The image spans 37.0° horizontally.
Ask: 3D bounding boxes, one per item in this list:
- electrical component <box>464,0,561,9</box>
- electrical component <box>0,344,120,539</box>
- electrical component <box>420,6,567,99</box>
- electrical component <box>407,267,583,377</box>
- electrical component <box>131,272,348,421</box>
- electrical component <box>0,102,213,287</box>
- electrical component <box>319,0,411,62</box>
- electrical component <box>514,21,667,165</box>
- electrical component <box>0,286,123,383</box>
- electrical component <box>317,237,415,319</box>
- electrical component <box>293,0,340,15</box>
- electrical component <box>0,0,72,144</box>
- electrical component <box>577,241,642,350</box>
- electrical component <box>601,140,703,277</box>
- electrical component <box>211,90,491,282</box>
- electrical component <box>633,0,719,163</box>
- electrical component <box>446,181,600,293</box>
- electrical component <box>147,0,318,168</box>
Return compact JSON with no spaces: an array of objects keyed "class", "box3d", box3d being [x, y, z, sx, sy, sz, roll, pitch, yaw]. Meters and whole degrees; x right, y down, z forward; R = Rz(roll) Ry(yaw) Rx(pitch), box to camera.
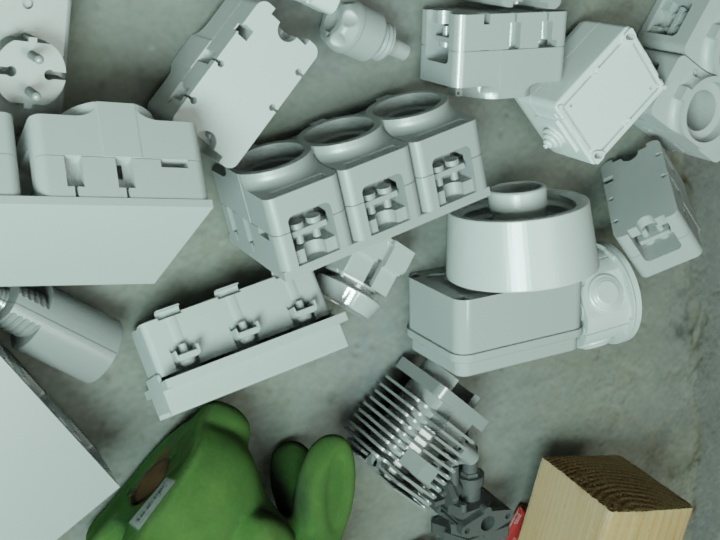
[{"class":"electrical component","box3d":[0.101,-0.221,0.709,0.050,0.056,0.089,-5,110,-28]},{"class":"electrical component","box3d":[-0.227,0.096,0.630,0.089,0.062,0.150,-40,122,-12]},{"class":"electrical component","box3d":[0.090,-0.148,0.732,0.089,0.050,0.055,-9,111,-27]},{"class":"electrical component","box3d":[0.098,0.031,0.784,0.113,0.078,0.057,-10,109,-27]},{"class":"electrical component","box3d":[-0.079,0.044,0.691,0.121,0.079,0.063,-20,86,-23]},{"class":"electrical component","box3d":[-0.187,-0.039,0.570,0.186,0.105,0.060,-1,67,-30]},{"class":"electrical component","box3d":[0.006,-0.150,0.693,0.061,0.035,0.035,16,99,-36]},{"class":"electrical component","box3d":[0.158,-0.124,0.773,0.096,0.061,0.061,-47,123,-8]},{"class":"electrical component","box3d":[-0.188,0.032,0.641,0.081,0.043,0.043,33,89,-34]},{"class":"electrical component","box3d":[0.000,0.000,0.737,0.066,0.048,0.055,32,82,-34]},{"class":"electrical component","box3d":[-0.029,-0.201,0.641,0.057,0.058,0.078,18,98,-36]},{"class":"electrical component","box3d":[-0.181,-0.108,0.576,0.047,0.076,0.083,1,107,-30]},{"class":"electrical component","box3d":[0.174,0.021,0.824,0.051,0.080,0.080,-14,114,-20]},{"class":"electrical component","box3d":[0.222,-0.044,0.817,0.050,0.089,0.055,-25,126,24]},{"class":"electrical component","box3d":[-0.007,-0.060,0.684,0.150,0.089,0.061,-23,117,-21]},{"class":"electrical component","box3d":[0.267,-0.169,0.819,0.089,0.062,0.150,26,93,-34]},{"class":"electrical component","box3d":[0.112,-0.029,0.756,0.108,0.108,0.060,-14,108,-25]},{"class":"electrical component","box3d":[-0.078,-0.114,0.644,0.050,0.056,0.089,38,86,-34]}]
